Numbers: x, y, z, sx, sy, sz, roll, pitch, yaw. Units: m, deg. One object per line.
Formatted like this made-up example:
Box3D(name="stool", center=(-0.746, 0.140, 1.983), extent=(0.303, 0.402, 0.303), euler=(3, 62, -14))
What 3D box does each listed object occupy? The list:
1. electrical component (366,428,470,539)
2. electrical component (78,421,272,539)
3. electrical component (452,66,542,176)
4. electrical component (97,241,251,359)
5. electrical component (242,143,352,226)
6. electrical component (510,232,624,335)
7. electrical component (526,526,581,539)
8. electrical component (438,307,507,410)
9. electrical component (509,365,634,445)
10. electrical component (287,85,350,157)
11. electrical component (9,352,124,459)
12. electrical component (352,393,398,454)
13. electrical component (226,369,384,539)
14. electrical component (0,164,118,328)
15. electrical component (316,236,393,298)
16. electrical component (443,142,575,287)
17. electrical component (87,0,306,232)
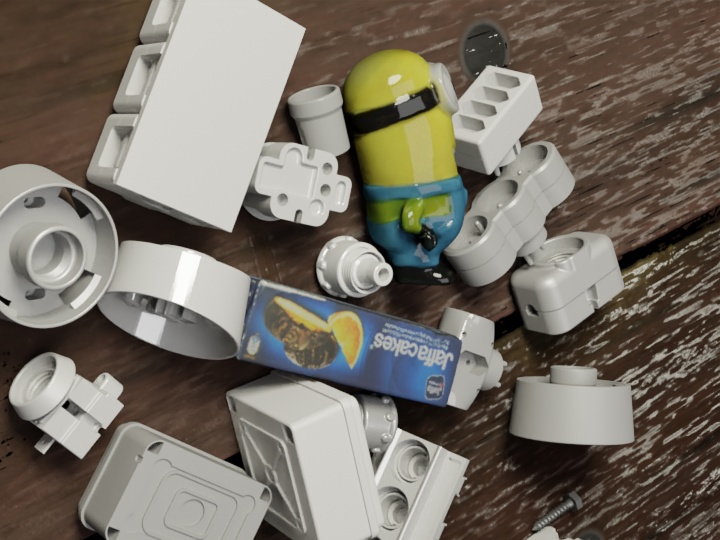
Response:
Box3D(name="electrical component", center=(0.035, 0.198, 0.870), extent=(0.063, 0.079, 0.121), euler=(39, 73, -55))
Box3D(name="electrical component", center=(-0.130, 0.163, 0.755), extent=(0.113, 0.057, 0.078), euler=(32, 78, -34))
Box3D(name="electrical component", center=(0.111, -0.111, 0.891), extent=(0.083, 0.047, 0.075), euler=(-51, 140, -22))
Box3D(name="electrical component", center=(-0.123, 0.019, 0.718), extent=(0.099, 0.099, 0.064), euler=(22, 78, -35))
Box3D(name="electrical component", center=(-0.055, -0.063, 0.776), extent=(0.078, 0.057, 0.058), euler=(11, 90, -35))
Box3D(name="electrical component", center=(0.183, 0.007, 0.953), extent=(0.095, 0.054, 0.059), euler=(-32, 114, -27))
Box3D(name="electrical component", center=(0.162, 0.285, 0.980), extent=(0.089, 0.050, 0.055), euler=(-26, 111, -29))
Box3D(name="electrical component", center=(0.094, 0.079, 0.908), extent=(0.079, 0.043, 0.077), euler=(21, 84, -35))
Box3D(name="electrical component", center=(0.186, 0.115, 0.941), extent=(0.108, 0.108, 0.060), euler=(3, 89, -35))
Box3D(name="electrical component", center=(-0.029, -0.109, 0.799), extent=(0.040, 0.040, 0.046), euler=(-29, 117, -29))
Box3D(name="electrical component", center=(-0.196, 0.087, 0.707), extent=(0.066, 0.048, 0.055), euler=(-53, 129, -17))
Box3D(name="electrical component", center=(-0.005, 0.118, 0.845), extent=(0.062, 0.048, 0.048), euler=(12, 90, -29))
Box3D(name="electrical component", center=(-0.041, 0.138, 0.783), extent=(0.056, 0.109, 0.108), euler=(-21, 108, -28))
Box3D(name="electrical component", center=(-0.201, -0.014, 0.667), extent=(0.099, 0.064, 0.099), euler=(-16, 113, -41))
Box3D(name="electrical component", center=(0.000, 0.000, 0.820), extent=(0.048, 0.062, 0.048), euler=(-5, 100, -34))
Box3D(name="electrical component", center=(0.134, -0.037, 0.914), extent=(0.138, 0.052, 0.073), euler=(-49, 120, -19))
Box3D(name="electrical component", center=(-0.112, -0.112, 0.726), extent=(0.089, 0.062, 0.150), euler=(23, 83, -35))
